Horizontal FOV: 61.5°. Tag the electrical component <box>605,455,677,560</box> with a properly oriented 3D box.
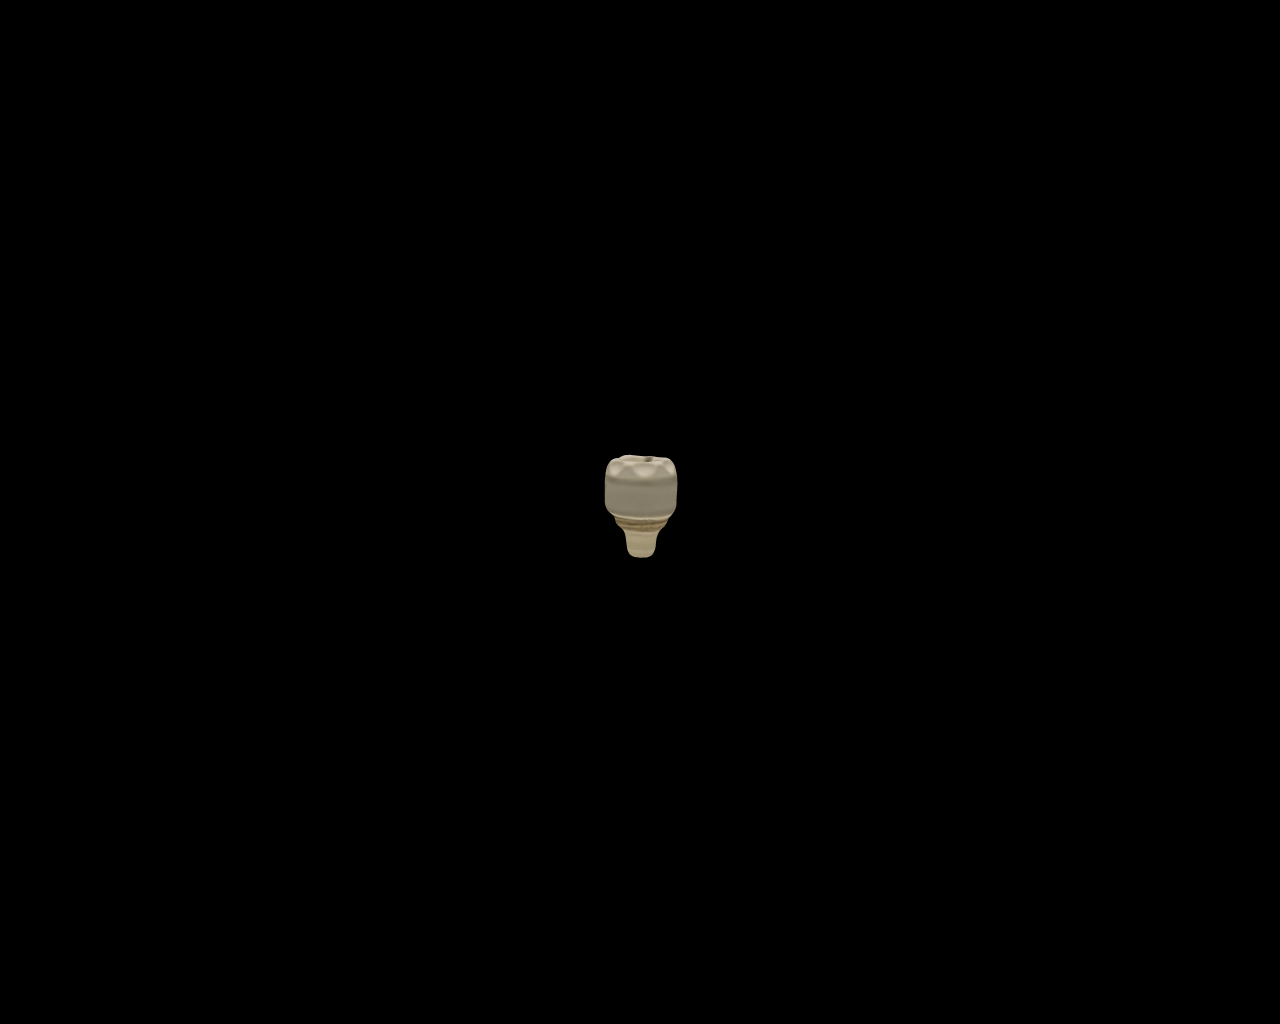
[{"bbox_3d":[0.001,-0.003,0.650,0.043,0.062,0.043,0,11,0],"label":"electrical component"}]
